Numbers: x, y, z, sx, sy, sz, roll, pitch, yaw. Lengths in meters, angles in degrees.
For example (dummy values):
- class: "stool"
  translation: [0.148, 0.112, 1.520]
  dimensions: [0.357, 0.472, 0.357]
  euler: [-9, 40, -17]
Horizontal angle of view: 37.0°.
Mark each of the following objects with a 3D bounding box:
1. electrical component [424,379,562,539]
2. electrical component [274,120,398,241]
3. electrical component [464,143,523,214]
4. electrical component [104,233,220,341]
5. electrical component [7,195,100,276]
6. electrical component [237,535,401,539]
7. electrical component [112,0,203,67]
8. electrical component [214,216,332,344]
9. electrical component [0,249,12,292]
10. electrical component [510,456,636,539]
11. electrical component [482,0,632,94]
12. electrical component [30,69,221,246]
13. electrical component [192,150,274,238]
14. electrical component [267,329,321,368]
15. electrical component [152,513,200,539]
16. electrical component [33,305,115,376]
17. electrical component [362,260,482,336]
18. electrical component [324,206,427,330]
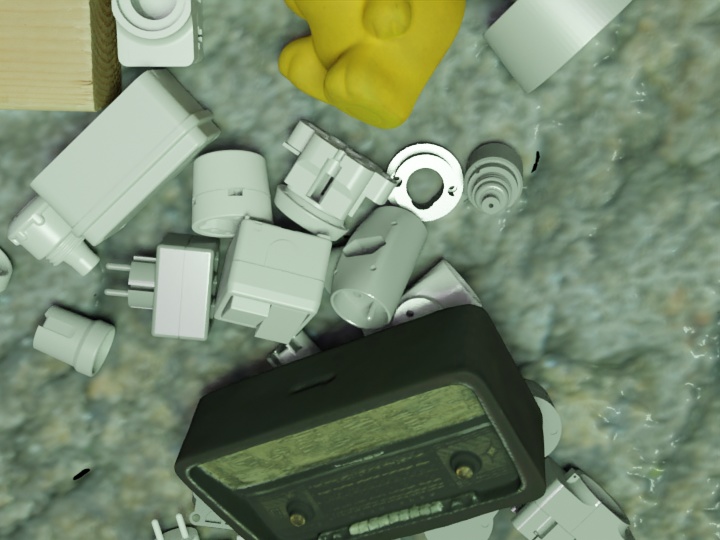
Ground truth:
- class: "electrical component"
  translation: [0.096, 0.150, 0.781]
  dimensions: [0.052, 0.073, 0.138]
  euler: [32, 101, -7]
- class: "electrical component"
  translation: [-0.023, -0.057, 0.738]
  dimensions: [0.078, 0.058, 0.057]
  euler: [34, 102, 5]
- class: "electrical component"
  translation: [0.091, -0.058, 0.733]
  dimensions: [0.040, 0.078, 0.040]
  euler: [4, 115, 8]
- class: "electrical component"
  translation: [-0.141, 0.010, 0.758]
  dimensions: [0.077, 0.047, 0.065]
  euler: [5, 102, -3]
- class: "electrical component"
  translation: [-0.211, -0.023, 0.753]
  dimensions: [0.048, 0.048, 0.062]
  euler: [-42, 107, 9]
- class: "electrical component"
  translation: [-0.028, 0.230, 0.803]
  dimensions: [0.121, 0.078, 0.063]
  euler: [-6, 125, 1]
- class: "electrical component"
  translation: [-0.133, -0.181, 0.709]
  dimensions: [0.050, 0.055, 0.089]
  euler: [0, 103, 0]
- class: "electrical component"
  translation: [-0.063, 0.012, 0.737]
  dimensions: [0.062, 0.096, 0.061]
  euler: [14, 72, -11]
- class: "electrical component"
  translation: [-0.279, 0.009, 0.760]
  dimensions: [0.066, 0.048, 0.055]
  euler: [42, 107, -9]
- class: "electrical component"
  translation: [0.162, 0.188, 0.803]
  dimensions: [0.089, 0.050, 0.055]
  euler: [42, 100, -9]
- class: "electrical component"
  translation: [0.126, -0.172, 0.690]
  dimensions: [0.108, 0.108, 0.060]
  euler: [-43, 94, 9]
- class: "electrical component"
  translation: [-0.155, -0.076, 0.723]
  dimensions: [0.113, 0.078, 0.057]
  euler: [-42, 97, 9]
- class: "electrical component"
  translation: [-0.088, -0.052, 0.736]
  dimensions: [0.055, 0.055, 0.047]
  euler: [-4, 77, 1]
- class: "electrical component"
  translation: [-0.040, 0.071, 0.780]
  dimensions: [0.040, 0.040, 0.046]
  euler: [-39, 95, 8]
- class: "electrical component"
  translation: [-0.135, 0.221, 0.811]
  dimensions: [0.077, 0.044, 0.079]
  euler: [-14, 103, 3]
- class: "electrical component"
  translation: [-0.206, 0.050, 0.773]
  dimensions: [0.046, 0.040, 0.040]
  euler: [23, 102, 0]
- class: "electrical component"
  translation: [0.042, 0.035, 0.751]
  dimensions: [0.077, 0.079, 0.043]
  euler: [-41, 91, 9]
- class: "electrical component"
  translation: [0.000, 0.000, 0.750]
  dimensions: [0.079, 0.077, 0.043]
  euler: [-7, 134, 39]
